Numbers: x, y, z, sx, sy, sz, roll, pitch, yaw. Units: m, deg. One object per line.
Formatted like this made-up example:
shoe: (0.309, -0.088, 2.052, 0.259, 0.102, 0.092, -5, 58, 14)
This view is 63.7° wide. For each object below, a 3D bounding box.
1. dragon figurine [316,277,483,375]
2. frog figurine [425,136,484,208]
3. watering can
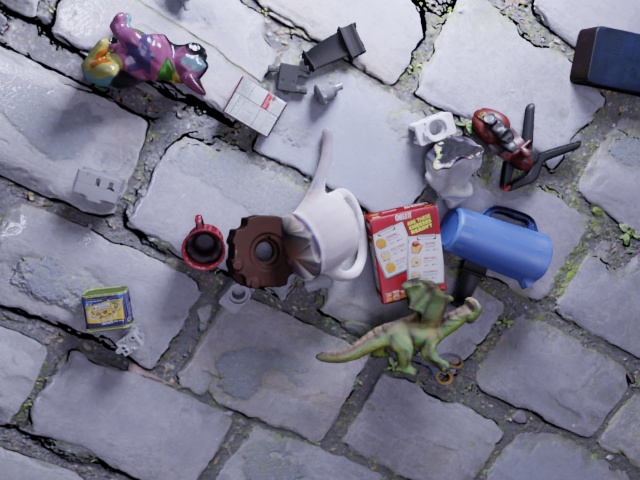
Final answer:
dragon figurine: (0.205, 0.191, 1.213, 0.410, 0.124, 0.239, 2, 111, -18)
frog figurine: (0.313, -0.159, 1.202, 0.138, 0.125, 0.156, -34, 143, -8)
watering can: (0.003, -0.057, 1.136, 0.227, 0.103, 0.344, -29, 106, -40)
